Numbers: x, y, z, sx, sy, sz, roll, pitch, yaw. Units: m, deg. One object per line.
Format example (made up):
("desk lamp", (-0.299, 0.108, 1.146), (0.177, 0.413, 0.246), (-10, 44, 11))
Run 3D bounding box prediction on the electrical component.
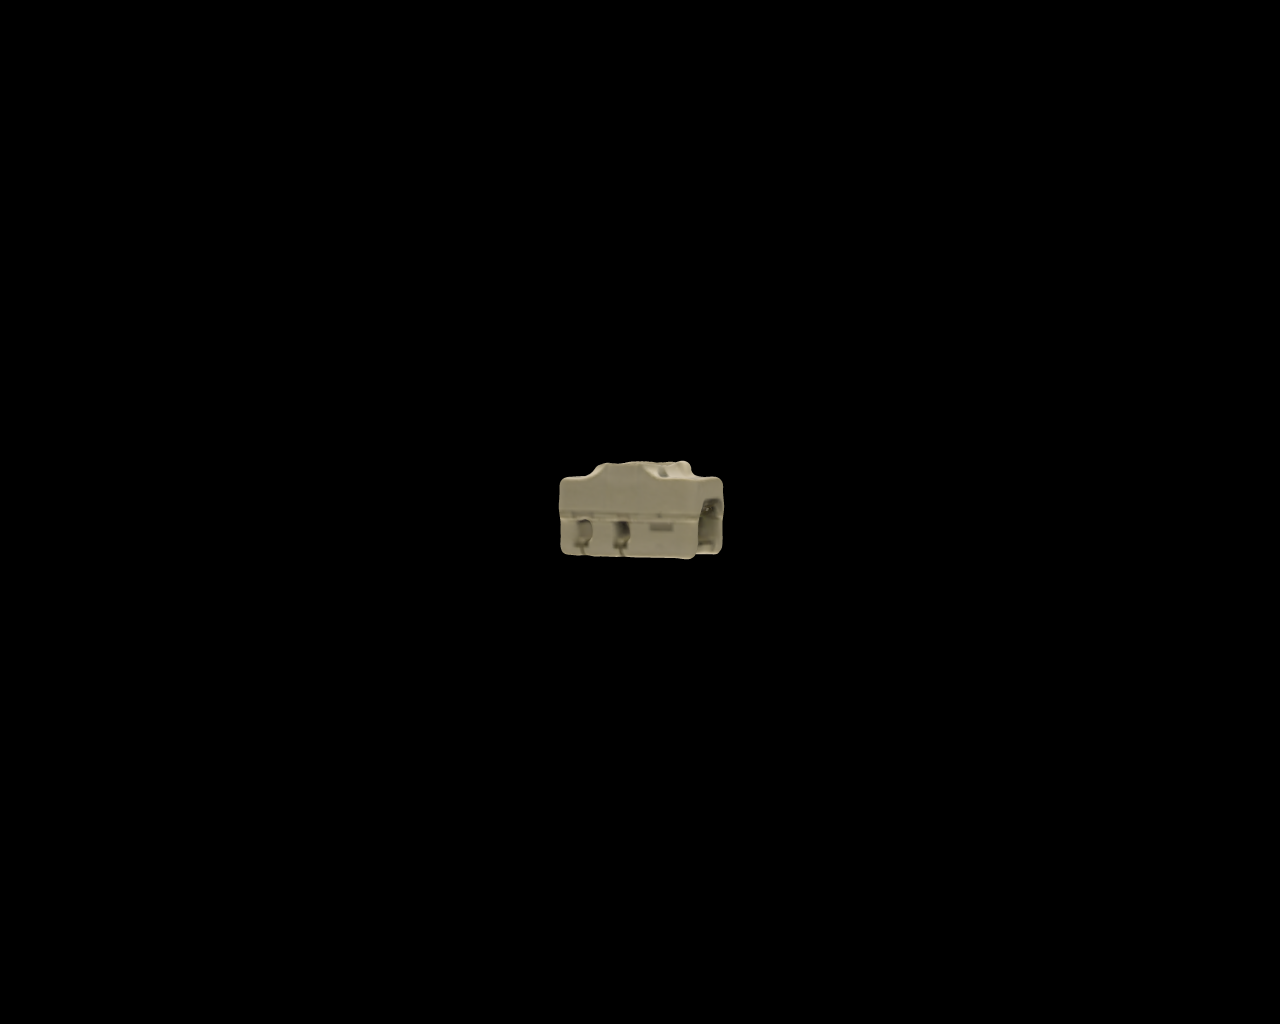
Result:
("electrical component", (0.001, -0.003, 0.650), (0.089, 0.055, 0.050), (2, 4, 27))
